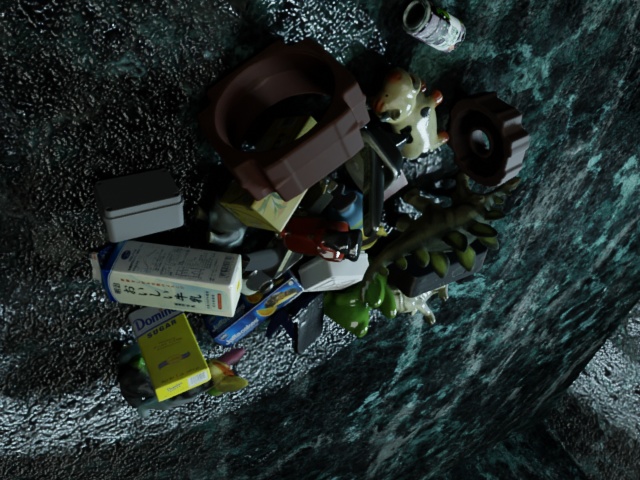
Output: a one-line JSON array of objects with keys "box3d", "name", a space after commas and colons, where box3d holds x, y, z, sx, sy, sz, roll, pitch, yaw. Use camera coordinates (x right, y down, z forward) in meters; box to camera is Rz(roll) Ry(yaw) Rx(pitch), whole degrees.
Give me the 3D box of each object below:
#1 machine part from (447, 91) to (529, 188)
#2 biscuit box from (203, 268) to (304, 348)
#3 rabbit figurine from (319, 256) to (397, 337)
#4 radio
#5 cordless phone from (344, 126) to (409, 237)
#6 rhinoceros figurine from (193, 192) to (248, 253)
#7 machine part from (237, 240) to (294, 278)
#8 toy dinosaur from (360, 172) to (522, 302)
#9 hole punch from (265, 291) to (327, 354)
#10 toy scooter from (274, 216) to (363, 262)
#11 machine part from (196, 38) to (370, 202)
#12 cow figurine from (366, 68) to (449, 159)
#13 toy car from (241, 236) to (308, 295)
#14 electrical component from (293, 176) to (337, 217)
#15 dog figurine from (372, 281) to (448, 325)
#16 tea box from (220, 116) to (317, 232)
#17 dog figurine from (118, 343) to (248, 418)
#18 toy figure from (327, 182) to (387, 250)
[{"box3d": [0.317, -0.191, 1.023, 0.056, 0.180, 0.179, -23, 140, -21], "name": "machine part"}, {"box3d": [-0.134, 0.130, 1.080, 0.203, 0.063, 0.059, -39, 140, 1], "name": "biscuit box"}, {"box3d": [0.092, 0.117, 1.192, 0.121, 0.159, 0.170, 30, 92, -40], "name": "rabbit figurine"}, {"box3d": [0.263, 0.040, 1.240, 0.230, 0.131, 0.073, -19, 137, -22], "name": "radio"}, {"box3d": [0.086, -0.085, 0.912, 0.089, 0.184, 0.146, 9, 165, -11], "name": "cordless phone"}, {"box3d": [-0.149, -0.025, 0.904, 0.112, 0.073, 0.190, -5, 131, -33], "name": "rhinoceros figurine"}, {"box3d": [-0.099, 0.037, 0.944, 0.139, 0.039, 0.084, -9, 139, -48], "name": "machine part"}, {"box3d": [0.249, -0.022, 1.116, 0.471, 0.199, 0.104, -28, 138, -15], "name": "toy dinosaur"}, {"box3d": [-0.051, 0.161, 1.143, 0.142, 0.092, 0.115, -29, 132, -51], "name": "hole punch"}, {"box3d": [-0.002, -0.003, 0.934, 0.184, 0.135, 0.075, 12, 86, -76], "name": "toy scooter"}, {"box3d": [-0.050, -0.164, 0.735, 0.201, 0.202, 0.087, -36, 144, -2], "name": "machine part"}, {"box3d": [0.149, -0.217, 0.937, 0.127, 0.086, 0.194, -39, 143, -8], "name": "cow figurine"}, {"box3d": [-0.080, 0.029, 1.028, 0.202, 0.056, 0.073, -40, 135, 1], "name": "toy car"}, {"box3d": [-0.012, -0.081, 0.949, 0.045, 0.078, 0.102, 23, 123, -41], "name": "electrical component"}, {"box3d": [0.205, 0.105, 1.303, 0.190, 0.121, 0.172, 24, 79, -30], "name": "dog figurine"}, {"box3d": [-0.064, -0.102, 0.814, 0.068, 0.098, 0.169, 41, 73, -35], "name": "tea box"}, {"box3d": [-0.252, 0.253, 1.031, 0.219, 0.108, 0.191, -11, 141, -4], "name": "dog figurine"}, {"box3d": [0.062, -0.043, 1.046, 0.089, 0.082, 0.180, -26, 151, 14], "name": "toy figure"}]
